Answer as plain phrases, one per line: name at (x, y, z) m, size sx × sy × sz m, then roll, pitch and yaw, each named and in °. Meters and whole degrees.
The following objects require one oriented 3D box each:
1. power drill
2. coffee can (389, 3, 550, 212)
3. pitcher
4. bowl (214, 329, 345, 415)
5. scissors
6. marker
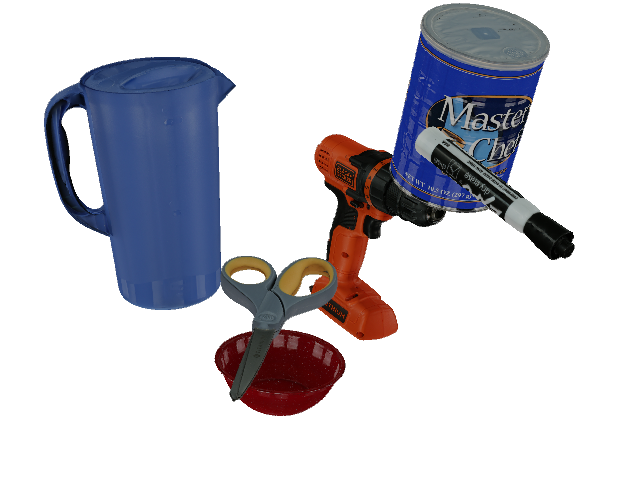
power drill at (0.052, 0.002, 1.076) m, size 0.057 × 0.188 × 0.185 m, roll -8°, pitch 27°, yaw -32°
coffee can at (0.120, -0.109, 0.878) m, size 0.102 × 0.140 × 0.103 m, roll 7°, pitch 37°, yaw -5°
pitcher at (-0.172, -0.056, 1.076) m, size 0.149 × 0.243 × 0.144 m, roll 11°, pitch 27°, yaw 26°
bowl at (-0.051, 0.170, 1.323) m, size 0.162 × 0.055 × 0.162 m, roll 3°, pitch 23°, yaw -2°
scissors at (-0.052, 0.052, 0.745) m, size 0.096 × 0.016 × 0.201 m, roll 13°, pitch 25°, yaw 21°
marker at (0.100, -0.028, 0.615) m, size 0.020 × 0.020 × 0.121 m, roll 0°, pitch 34°, yaw -45°
